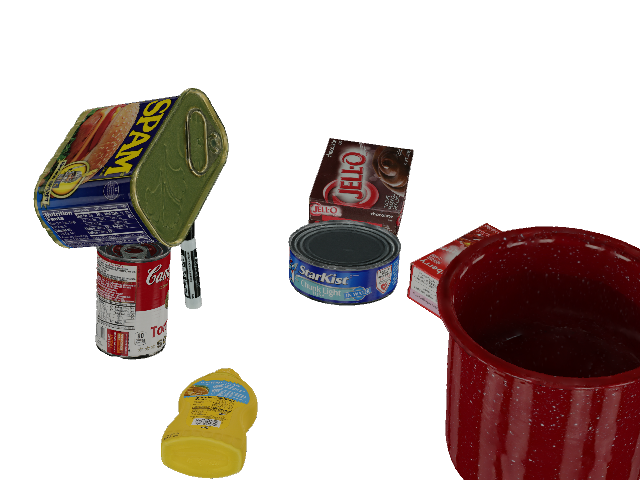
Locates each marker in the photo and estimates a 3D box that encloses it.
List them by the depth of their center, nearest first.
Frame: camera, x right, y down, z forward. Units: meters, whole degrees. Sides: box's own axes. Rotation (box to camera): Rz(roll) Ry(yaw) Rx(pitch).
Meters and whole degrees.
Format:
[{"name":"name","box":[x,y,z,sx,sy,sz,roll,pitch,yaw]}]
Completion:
[{"name":"marker","box":[-0.147,0.023,1.197,0.020,0.121,0.020,-1,32,0]}]

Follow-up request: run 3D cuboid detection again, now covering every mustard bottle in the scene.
[{"name":"mustard bottle","box":[-0.127,0.209,1.291,0.096,0.058,0.191,4,24,4]}]

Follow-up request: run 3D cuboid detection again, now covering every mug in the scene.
[{"name":"mug","box":[0.102,0.055,0.415,0.117,0.081,0.093,8,37,14]}]

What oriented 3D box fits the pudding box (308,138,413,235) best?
[{"name":"pudding box","box":[0.041,-0.054,1.071,0.090,0.039,0.113,9,37,6]}]

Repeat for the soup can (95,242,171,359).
[{"name":"soup can","box":[-0.175,0.051,0.990,0.068,0.102,0.068,5,21,-2]}]

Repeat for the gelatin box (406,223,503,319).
[{"name":"gelatin box","box":[0.109,0.030,0.638,0.073,0.030,0.089,-26,44,-37]}]

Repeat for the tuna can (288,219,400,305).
[{"name":"tuna can","box":[0.018,0.016,0.818,0.086,0.034,0.086,2,25,-1]}]

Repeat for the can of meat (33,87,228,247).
[{"name":"can of meat","box":[-0.117,-0.043,0.655,0.084,0.102,0.057,-4,-46,29]}]
